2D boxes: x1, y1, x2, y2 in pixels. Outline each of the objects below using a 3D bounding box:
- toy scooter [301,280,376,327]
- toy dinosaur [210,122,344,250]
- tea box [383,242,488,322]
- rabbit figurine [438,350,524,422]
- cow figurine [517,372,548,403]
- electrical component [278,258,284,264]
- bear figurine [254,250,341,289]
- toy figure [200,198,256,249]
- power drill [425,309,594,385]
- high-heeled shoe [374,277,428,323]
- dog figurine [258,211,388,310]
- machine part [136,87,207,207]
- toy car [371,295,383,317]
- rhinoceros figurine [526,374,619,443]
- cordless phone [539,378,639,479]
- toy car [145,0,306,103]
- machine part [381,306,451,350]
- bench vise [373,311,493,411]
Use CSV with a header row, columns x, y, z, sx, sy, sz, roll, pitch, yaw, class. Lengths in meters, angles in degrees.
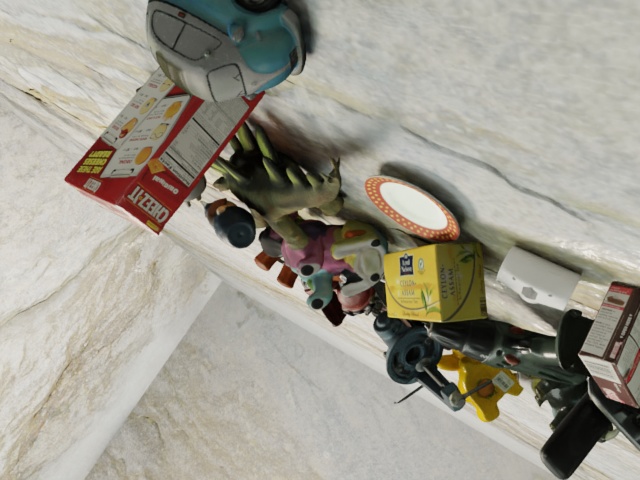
x,y,z,sx,sy,sz,roll,pitch,yaw,class
0.048,0.125,1.130,0.184,0.075,0.135,-5,111,39,toy scooter
-0.070,-0.080,0.768,0.198,0.105,0.472,42,164,-30,toy dinosaur
0.149,0.058,0.725,0.068,0.098,0.169,-3,173,-15,tea box
0.324,0.283,1.134,0.162,0.122,0.173,34,-175,8,rabbit figurine
0.426,0.276,0.949,0.167,0.068,0.098,38,172,-4,cow figurine
-0.048,0.037,1.231,0.115,0.058,0.134,28,166,12,electrical component
-0.014,0.048,1.049,0.196,0.132,0.120,29,169,44,bear figurine
-0.136,-0.028,0.797,0.058,0.064,0.155,-8,-160,-22,toy figure
0.277,0.140,0.702,0.232,0.086,0.207,18,159,-9,power drill
0.201,0.110,0.951,0.249,0.086,0.145,46,-155,26,high-heeled shoe
-0.002,-0.003,0.898,0.219,0.192,0.108,-117,5,-52,dog figurine
-0.248,-0.146,0.889,0.079,0.079,0.242,26,148,30,machine part
0.087,0.116,1.205,0.202,0.056,0.073,31,173,17,toy car
0.402,0.249,0.851,0.190,0.112,0.073,54,-169,-21,rhinoceros figurine
0.393,0.270,0.714,0.146,0.184,0.088,48,163,8,cordless phone
-0.099,-0.181,0.481,0.162,0.103,0.109,30,165,6,toy car
0.209,0.158,1.068,0.179,0.056,0.179,30,166,9,machine part
0.192,0.237,0.981,0.241,0.129,0.223,41,160,58,bench vise
